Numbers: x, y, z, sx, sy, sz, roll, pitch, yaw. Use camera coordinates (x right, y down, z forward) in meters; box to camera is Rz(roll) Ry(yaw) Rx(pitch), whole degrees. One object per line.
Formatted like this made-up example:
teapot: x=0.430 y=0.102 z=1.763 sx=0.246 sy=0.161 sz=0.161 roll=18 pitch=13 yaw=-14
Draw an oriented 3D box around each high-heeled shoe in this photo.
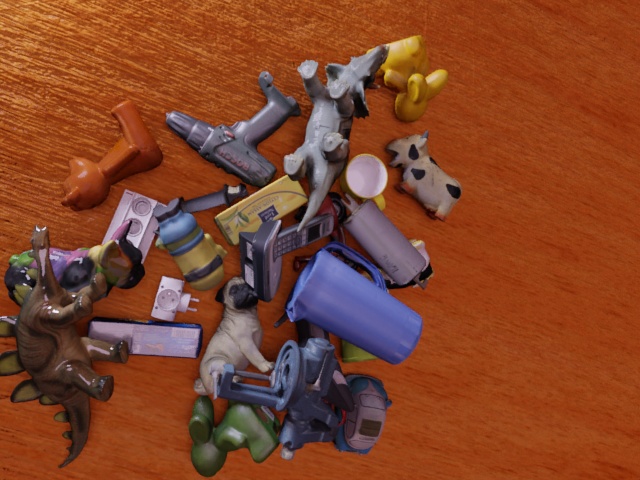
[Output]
high-heeled shoe: x=0.014 y=0.203 z=1.054 sx=0.145 sy=0.086 sz=0.249 roll=-33 pitch=81 yaw=-41

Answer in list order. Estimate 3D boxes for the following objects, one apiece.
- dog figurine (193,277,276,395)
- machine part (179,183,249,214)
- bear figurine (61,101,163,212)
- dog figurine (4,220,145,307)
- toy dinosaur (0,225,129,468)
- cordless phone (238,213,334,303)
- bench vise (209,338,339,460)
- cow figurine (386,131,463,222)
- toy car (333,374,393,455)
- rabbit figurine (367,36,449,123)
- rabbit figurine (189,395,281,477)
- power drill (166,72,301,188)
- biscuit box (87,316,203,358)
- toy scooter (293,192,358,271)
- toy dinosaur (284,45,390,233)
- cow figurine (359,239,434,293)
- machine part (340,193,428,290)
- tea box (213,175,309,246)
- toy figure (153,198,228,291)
dog figurine: x=-0.182 y=0.181 z=1.028 sx=0.172 sy=0.121 sz=0.190 roll=-19 pitch=81 yaw=-23
machine part: x=-0.208 y=-0.078 z=1.041 sx=0.139 sy=0.084 sz=0.039 roll=-17 pitch=115 yaw=-6
bear figurine: x=-0.391 y=-0.142 z=0.972 sx=0.196 sy=0.120 sz=0.132 roll=-30 pitch=92 yaw=-8
dog figurine: x=-0.408 y=0.041 z=0.913 sx=0.191 sy=0.108 sz=0.219 roll=39 pitch=115 yaw=-13
toy dinosaur: x=-0.426 y=0.199 z=0.885 sx=0.199 sy=0.105 sz=0.470 roll=0 pitch=110 yaw=8
cordless phone: x=-0.055 y=0.022 z=1.014 sx=0.184 sy=0.089 sz=0.146 roll=-21 pitch=132 yaw=-29
bench vise: x=-0.078 y=0.264 z=0.925 sx=0.240 sy=0.129 sz=0.223 roll=16 pitch=106 yaw=-19
cow figurine: x=0.221 y=-0.144 z=1.145 sx=0.195 sy=0.085 sz=0.127 roll=40 pitch=85 yaw=-8
toy car: x=0.084 y=0.357 z=1.081 sx=0.109 sy=0.103 sz=0.161 roll=16 pitch=82 yaw=-13
rabbit figurine: x=0.193 y=-0.332 z=1.125 sx=0.122 sy=0.163 sz=0.173 roll=-19 pitch=110 yaw=-27
rabbit figurine: x=-0.179 y=0.370 z=1.006 sx=0.170 sy=0.121 sz=0.159 roll=-40 pitch=103 yaw=2
power drill: x=-0.153 y=-0.230 z=1.054 sx=0.232 sy=0.086 sz=0.207 roll=41 pitch=75 yaw=-11
biscuit box: x=-0.323 y=0.181 z=1.001 sx=0.203 sy=0.063 sz=0.059 roll=7 pitch=85 yaw=-15
toy scooter: x=-0.002 y=-0.003 z=1.088 sx=0.135 sy=0.075 sz=0.183 roll=-17 pitch=97 yaw=-13
toy dinosaur: x=0.019 y=-0.198 z=1.040 sx=0.131 sy=0.192 sz=0.404 roll=14 pitch=85 yaw=22
cow figurine: x=0.157 y=0.072 z=1.131 sx=0.167 sy=0.068 sz=0.098 roll=-28 pitch=100 yaw=-13
machine part: x=0.125 y=0.005 z=1.047 sx=0.079 sy=0.079 sz=0.243 roll=-44 pitch=96 yaw=-12
tea box: x=-0.117 y=-0.058 z=1.047 sx=0.170 sy=0.098 sz=0.068 roll=-31 pitch=96 yaw=-15
toy figure: x=-0.245 y=0.015 z=0.998 sx=0.180 sy=0.082 sz=0.089 roll=63 pitch=30 yaw=-30
